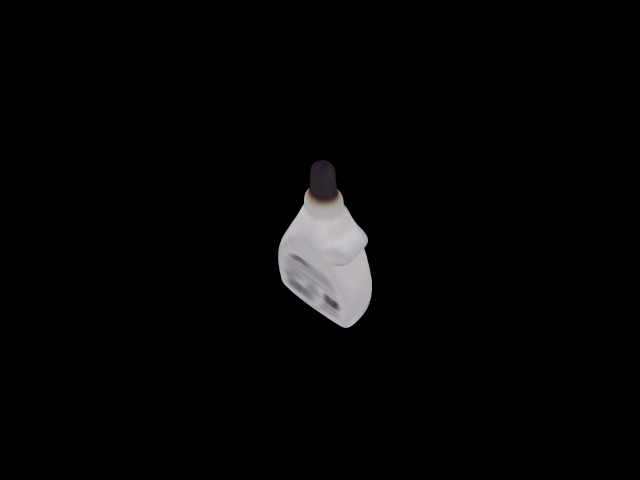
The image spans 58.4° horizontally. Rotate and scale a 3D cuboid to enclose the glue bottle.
[{"bbox_3d":[0.004,0.001,0.400,0.078,0.173,0.037,36,66,19],"label":"glue bottle"}]
